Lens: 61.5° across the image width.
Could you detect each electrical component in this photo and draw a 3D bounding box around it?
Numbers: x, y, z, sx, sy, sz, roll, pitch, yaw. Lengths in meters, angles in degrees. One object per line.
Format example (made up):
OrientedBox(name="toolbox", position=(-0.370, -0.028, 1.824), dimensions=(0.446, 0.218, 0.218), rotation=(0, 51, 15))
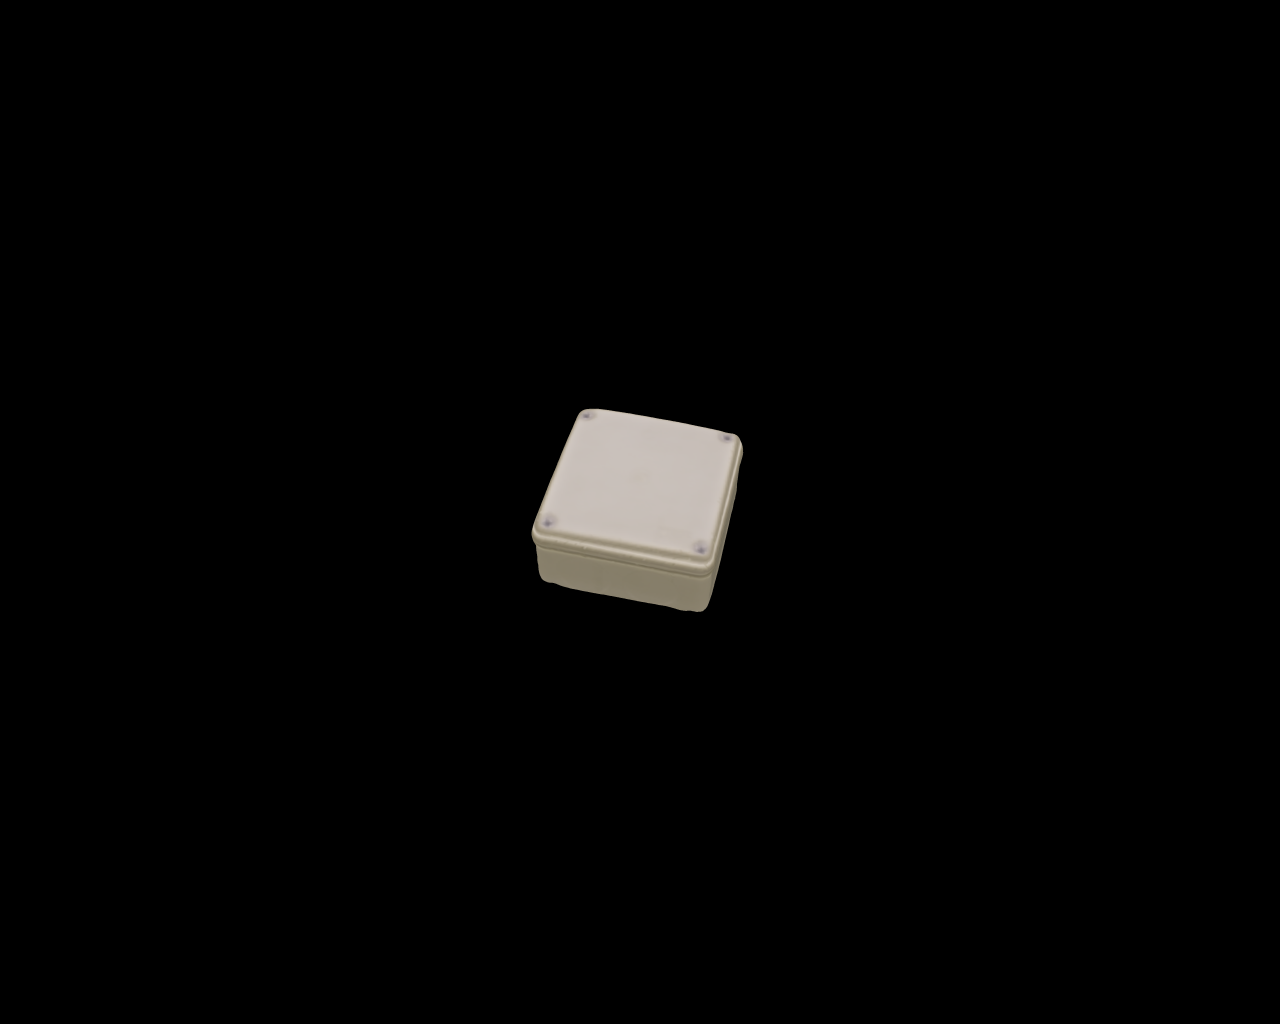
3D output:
OrientedBox(name="electrical component", position=(0.001, -0.003, 0.650), dimensions=(0.109, 0.109, 0.056), rotation=(11, -39, 9))
